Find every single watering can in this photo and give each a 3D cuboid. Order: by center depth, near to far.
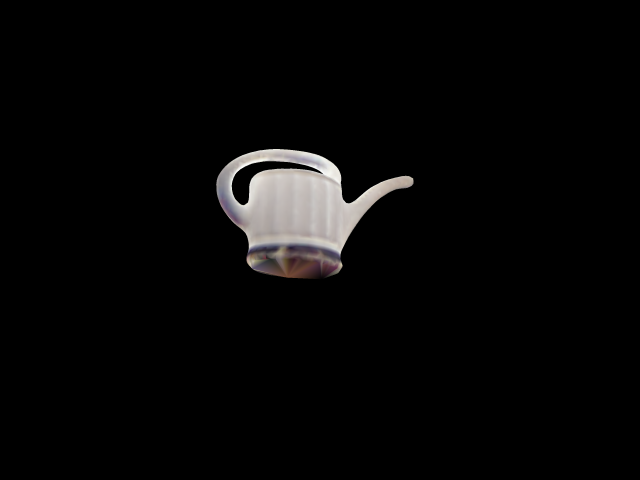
[{"bbox_3d":[0.003,-0.043,0.850,0.347,0.228,0.102,5,-22,-14],"label":"watering can"}]
